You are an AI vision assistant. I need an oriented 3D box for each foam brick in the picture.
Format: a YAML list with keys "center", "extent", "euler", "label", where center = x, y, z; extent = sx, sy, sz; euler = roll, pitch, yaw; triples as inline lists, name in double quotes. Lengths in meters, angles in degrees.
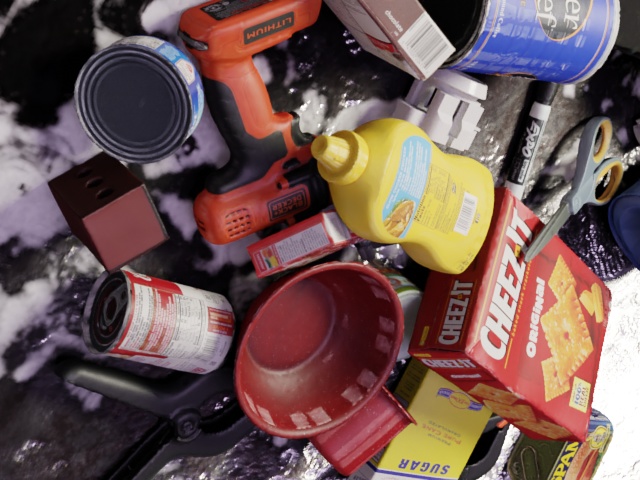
- center: [-0.153, -0.022, 0.769]
  extent: [0.053, 0.078, 0.051]
  euler: [-33, 126, -16]
  label: "foam brick"

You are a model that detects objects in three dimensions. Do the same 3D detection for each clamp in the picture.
- center: [0.124, 0.231, 1.097]
  extent: [0.120, 0.039, 0.171]
  euler: [39, 87, -38]
  label: "clamp"
- center: [-0.124, 0.143, 0.896]
  extent: [0.209, 0.036, 0.164]
  euler: [-20, 123, -25]
  label: "clamp"

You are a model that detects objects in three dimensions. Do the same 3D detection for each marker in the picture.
- center: [0.195, -0.095, 0.984]
  extent: [0.020, 0.020, 0.121]
  euler: [4, 111, -33]
  label: "marker"

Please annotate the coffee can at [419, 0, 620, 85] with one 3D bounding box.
- center: [0.155, -0.182, 0.860]
  extent: [0.140, 0.103, 0.103]
  euler: [1, 113, -32]
  label: "coffee can"

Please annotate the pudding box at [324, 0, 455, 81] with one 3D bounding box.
- center: [0.039, -0.177, 0.799]
  extent: [0.039, 0.090, 0.113]
  euler: [-46, 129, -2]
  label: "pudding box"

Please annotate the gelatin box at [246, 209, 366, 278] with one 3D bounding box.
- center: [-0.006, 0.001, 0.853]
  extent: [0.073, 0.030, 0.089]
  euler: [-23, 176, 24]
  label: "gelatin box"

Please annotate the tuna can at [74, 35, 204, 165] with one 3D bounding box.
- center: [-0.125, -0.098, 0.745]
  extent: [0.086, 0.033, 0.086]
  euler: [5, 115, 10]
  label: "tuna can"

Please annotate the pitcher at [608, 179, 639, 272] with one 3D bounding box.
- center: [0.412, -0.059, 1.073]
  extent: [0.242, 0.149, 0.145]
  euler: [-40, 119, -17]
  label: "pitcher"

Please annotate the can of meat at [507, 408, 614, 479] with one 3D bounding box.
- center: [0.266, 0.229, 1.172]
  extent: [0.083, 0.058, 0.102]
  euler: [12, 107, -38]
  label: "can of meat"

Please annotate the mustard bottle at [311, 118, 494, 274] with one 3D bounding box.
- center: [0.061, -0.042, 0.836]
  extent: [0.191, 0.058, 0.096]
  euler: [23, 84, -46]
  label: "mustard bottle"

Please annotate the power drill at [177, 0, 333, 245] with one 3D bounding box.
- center: [-0.024, -0.102, 0.820]
  extent: [0.184, 0.057, 0.187]
  euler: [-24, 124, -21]
  label: "power drill"

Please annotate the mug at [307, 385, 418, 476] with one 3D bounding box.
- center: [0.020, 0.150, 0.966]
  extent: [0.081, 0.093, 0.117]
  euler: [-41, 98, -1]
  label: "mug"

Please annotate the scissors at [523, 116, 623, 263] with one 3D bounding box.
- center: [0.234, -0.054, 0.986]
  extent: [0.201, 0.016, 0.096]
  euler: [-26, 115, -48]
  label: "scissors"

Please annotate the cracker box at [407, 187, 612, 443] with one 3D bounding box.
- center: [0.185, 0.073, 0.988]
  extent: [0.213, 0.072, 0.164]
  euler: [37, 60, -39]
  label: "cracker box"

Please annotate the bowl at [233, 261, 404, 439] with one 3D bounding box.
- center: [-0.011, 0.082, 0.887]
  extent: [0.161, 0.055, 0.162]
  euler: [-14, 119, -28]
  label: "bowl"

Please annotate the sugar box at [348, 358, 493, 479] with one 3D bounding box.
- center: [0.103, 0.191, 1.036]
  extent: [0.093, 0.048, 0.176]
  euler: [26, 89, -25]
  label: "sugar box"

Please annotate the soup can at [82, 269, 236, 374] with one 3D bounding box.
- center: [-0.125, 0.065, 0.836]
  extent: [0.102, 0.069, 0.068]
  euler: [17, 104, -37]
  label: "soup can"
